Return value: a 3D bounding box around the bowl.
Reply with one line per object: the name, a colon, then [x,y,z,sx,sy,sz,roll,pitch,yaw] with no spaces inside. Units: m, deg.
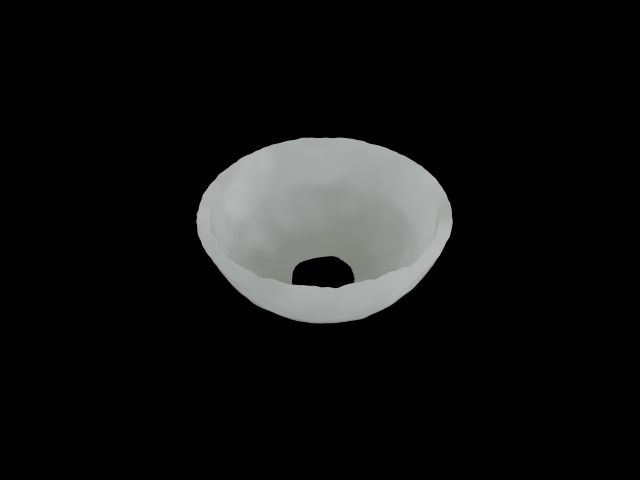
bowl: [0.004,0.001,0.400,0.167,0.075,0.167,0,42,0]
